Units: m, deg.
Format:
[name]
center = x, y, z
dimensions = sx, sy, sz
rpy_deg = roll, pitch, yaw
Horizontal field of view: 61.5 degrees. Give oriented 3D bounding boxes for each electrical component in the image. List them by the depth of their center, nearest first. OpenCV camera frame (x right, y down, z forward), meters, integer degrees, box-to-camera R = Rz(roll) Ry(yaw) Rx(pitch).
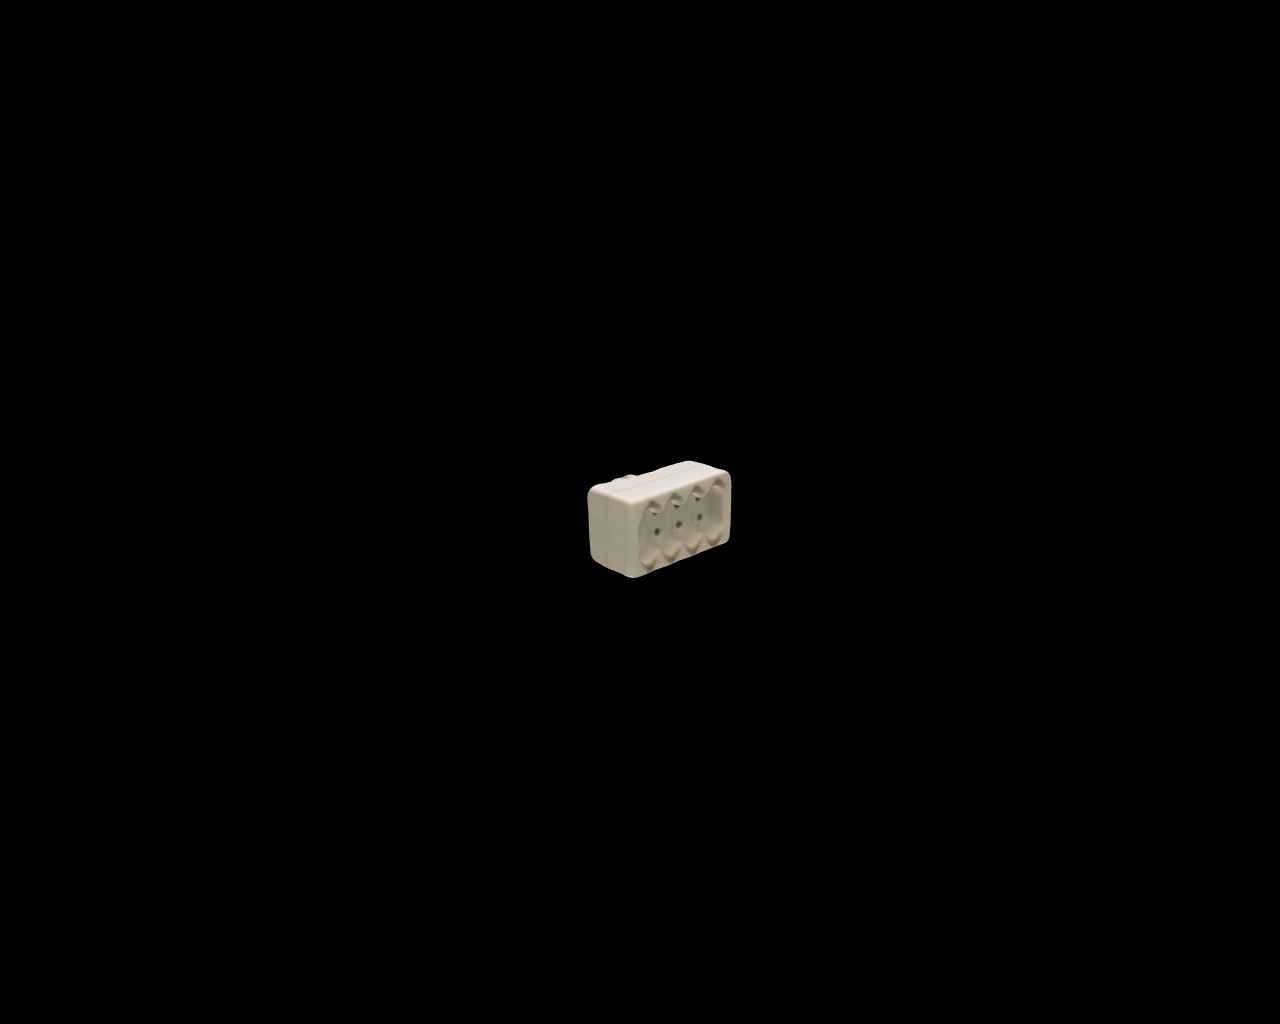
[electrical component]
center = 0.001, -0.003, 0.650
dimensions = 0.083, 0.047, 0.076
rpy_deg = -17, 27, -38
